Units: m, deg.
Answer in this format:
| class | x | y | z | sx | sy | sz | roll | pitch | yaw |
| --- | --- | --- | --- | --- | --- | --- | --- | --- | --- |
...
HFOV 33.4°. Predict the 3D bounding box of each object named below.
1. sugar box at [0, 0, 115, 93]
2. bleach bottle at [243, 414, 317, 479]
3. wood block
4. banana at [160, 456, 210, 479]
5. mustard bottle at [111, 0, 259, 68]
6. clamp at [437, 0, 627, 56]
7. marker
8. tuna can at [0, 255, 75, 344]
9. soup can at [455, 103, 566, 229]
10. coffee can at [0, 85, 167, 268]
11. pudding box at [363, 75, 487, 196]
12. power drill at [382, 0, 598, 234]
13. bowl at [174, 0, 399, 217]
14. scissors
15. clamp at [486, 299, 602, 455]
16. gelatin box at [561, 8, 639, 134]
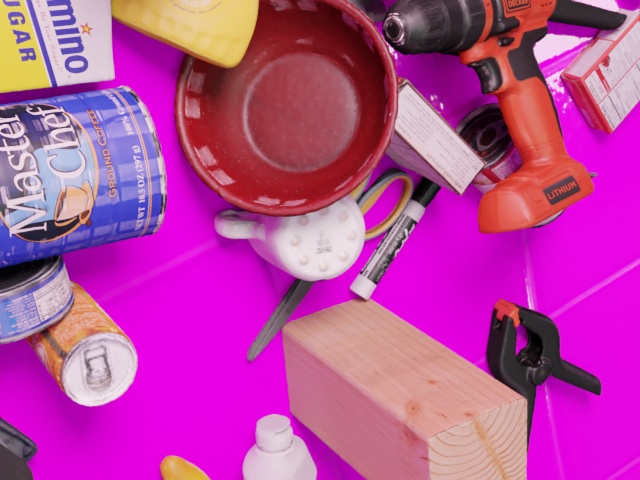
| class | x | y | z | sx | sy | sz | roll | pitch | yaw |
| --- | --- | --- | --- | --- | --- | --- | --- | --- | --- |
| sugar box | -0.217 | -0.136 | 0.656 | 0.175 | 0.048 | 0.093 | -12 | 115 | -27 |
| bleach bottle | -0.035 | 0.268 | 0.909 | 0.102 | 0.068 | 0.251 | -43 | 135 | -58 |
| wood block | 0.061 | 0.130 | 0.841 | 0.090 | 0.206 | 0.091 | -17 | 117 | -27 |
| banana | -0.101 | 0.264 | 0.895 | 0.069 | 0.037 | 0.198 | -9 | 113 | -32 |
| mustard bottle | -0.063 | -0.219 | 0.709 | 0.096 | 0.058 | 0.192 | 23 | 94 | -10 |
| clamp | 0.164 | -0.219 | 0.873 | 0.209 | 0.036 | 0.164 | -26 | 121 | -20 |
| marker | 0.066 | -0.004 | 0.908 | 0.020 | 0.020 | 0.121 | 35 | 88 | -37 |
| tuna can | -0.208 | 0.034 | 0.704 | 0.086 | 0.086 | 0.034 | -22 | 117 | -24 |
| soup can | 0.166 | -0.062 | 0.919 | 0.102 | 0.069 | 0.068 | 37 | 87 | -38 |
| coffee can | -0.183 | -0.038 | 0.681 | 0.140 | 0.103 | 0.103 | -14 | 115 | -29 |
| pudding box | 0.065 | -0.089 | 0.828 | 0.113 | 0.090 | 0.039 | 37 | 87 | -37 |
| power drill | 0.130 | -0.103 | 0.789 | 0.184 | 0.057 | 0.187 | -23 | 100 | -41 |
| bowl | -0.019 | -0.095 | 0.761 | 0.162 | 0.162 | 0.055 | -63 | 167 | 4 |
| scissors | -0.006 | 0.001 | 0.866 | 0.201 | 0.016 | 0.096 | -42 | 124 | -12 |
| clamp | 0.201 | 0.134 | 1.038 | 0.120 | 0.039 | 0.171 | -47 | 120 | -14 |
| gelatin box | 0.268 | -0.153 | 0.972 | 0.089 | 0.030 | 0.073 | -48 | 128 | -8 |
